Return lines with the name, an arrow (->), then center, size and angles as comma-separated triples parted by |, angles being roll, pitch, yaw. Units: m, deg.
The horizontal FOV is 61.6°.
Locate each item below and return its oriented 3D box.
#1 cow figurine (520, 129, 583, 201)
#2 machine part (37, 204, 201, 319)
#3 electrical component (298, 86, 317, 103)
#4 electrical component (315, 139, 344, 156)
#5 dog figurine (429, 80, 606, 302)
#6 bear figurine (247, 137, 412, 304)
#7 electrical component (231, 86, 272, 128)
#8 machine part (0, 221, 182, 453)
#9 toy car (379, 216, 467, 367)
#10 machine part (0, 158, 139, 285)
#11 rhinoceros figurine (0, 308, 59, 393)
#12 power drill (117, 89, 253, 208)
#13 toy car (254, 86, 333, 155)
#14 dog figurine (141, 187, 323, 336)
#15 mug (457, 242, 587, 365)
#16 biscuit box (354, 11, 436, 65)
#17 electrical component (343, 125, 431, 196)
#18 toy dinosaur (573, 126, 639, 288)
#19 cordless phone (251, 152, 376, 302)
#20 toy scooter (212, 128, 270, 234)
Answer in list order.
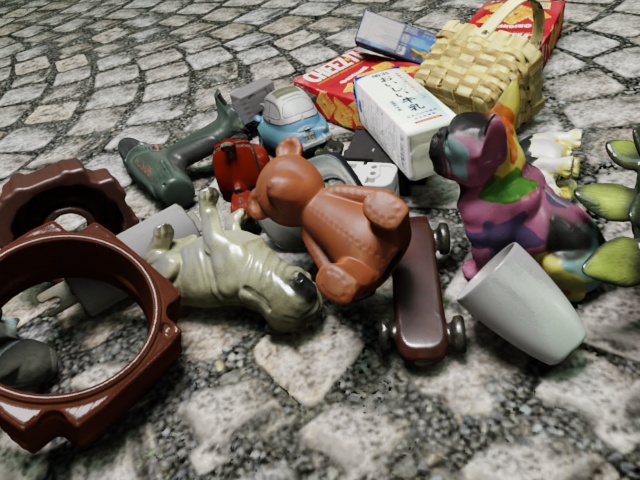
cow figurine -> 0.284, -0.085, 0.703 | 0.098, 0.068, 0.167 | 8, 40, 31
machine part -> -0.241, 0.025, 0.699 | 0.243, 0.079, 0.079 | -32, 43, -24
electrical component -> -0.036, -0.252, 0.987 | 0.021, 0.063, 0.094 | -34, 43, -24
electrical component -> 0.001, -0.108, 0.806 | 0.045, 0.078, 0.102 | 20, 48, 7
dog figurine -> 0.213, -0.050, 0.564 | 0.192, 0.218, 0.108 | 14, 49, 29
bear figurine -> -0.003, -0.032, 0.562 | 0.196, 0.132, 0.120 | 38, 98, 17
electrical component -> -0.133, -0.232, 0.979 | 0.119, 0.047, 0.075 | -24, 9, 7
machine part -> -0.260, 0.090, 0.551 | 0.201, 0.087, 0.201 | 38, 50, 10
toy car -> 0.108, 0.050, 0.598 | 0.089, 0.053, 0.202 | -6, 44, 8
machine part -> -0.330, -0.020, 0.706 | 0.179, 0.179, 0.056 | -26, 38, -16
rhinoceros figurine -> -0.388, 0.127, 0.616 | 0.191, 0.073, 0.112 | 11, 46, 25
power drill -> -0.229, -0.162, 0.893 | 0.207, 0.085, 0.232 | -32, 46, -9
toy car -> -0.050, -0.199, 0.887 | 0.109, 0.102, 0.162 | -24, 29, -13
dog figurine -> -0.107, 0.059, 0.622 | 0.172, 0.121, 0.191 | -47, 62, 13
mug -> 0.199, 0.068, 0.530 | 0.081, 0.109, 0.107 | -44, 80, 2
biscuit box -> 0.168, -0.354, 0.983 | 0.203, 0.059, 0.063 | 20, 13, 2
electrical component -> 0.105, -0.122, 0.802 | 0.134, 0.058, 0.115 | 3, 44, 18
toy dinosaur -> 0.347, 0.013, 0.496 | 0.199, 0.105, 0.471 | 9, 62, -8
cordless phone -> -0.002, -0.002, 0.667 | 0.147, 0.088, 0.184 | -23, 71, 27
toy scooter -> -0.114, -0.105, 0.776 | 0.075, 0.135, 0.184 | -10, 38, 5
